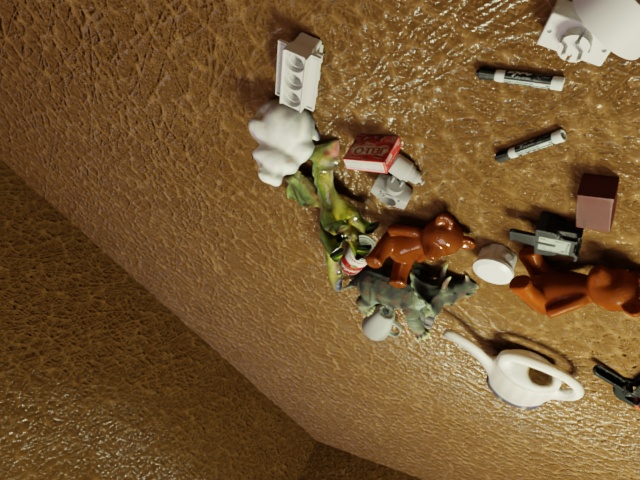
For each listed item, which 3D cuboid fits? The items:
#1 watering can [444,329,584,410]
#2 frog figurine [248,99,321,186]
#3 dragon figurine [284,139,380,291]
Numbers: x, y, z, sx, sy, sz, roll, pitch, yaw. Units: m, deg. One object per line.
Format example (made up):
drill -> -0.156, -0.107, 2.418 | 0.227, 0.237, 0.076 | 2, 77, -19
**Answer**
watering can -> 0.476, 0.330, 1.311 | 0.349, 0.106, 0.219 | 20, -31, 17
frog figurine -> -0.081, -0.191, 0.993 | 0.137, 0.163, 0.120 | 33, -32, -2
dragon figurine -> 0.004, -0.059, 1.169 | 0.123, 0.246, 0.400 | -25, -27, -27
